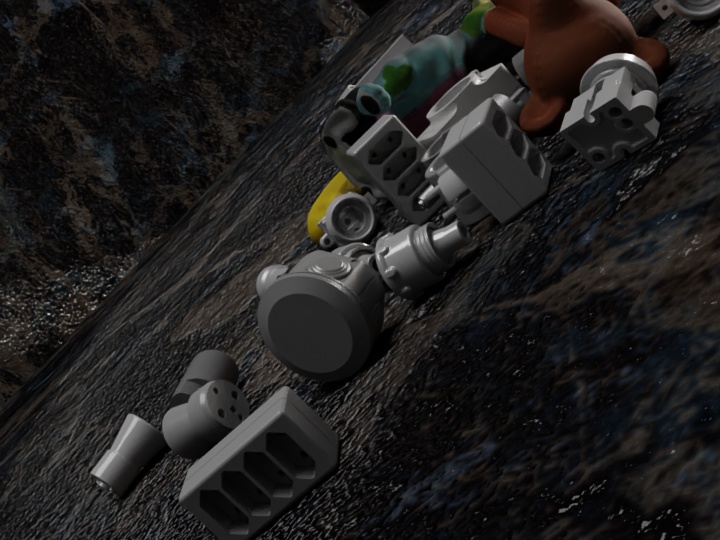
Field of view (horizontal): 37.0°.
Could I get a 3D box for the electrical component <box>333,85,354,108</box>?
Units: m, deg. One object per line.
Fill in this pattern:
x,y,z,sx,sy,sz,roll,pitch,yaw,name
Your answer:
0.019,-0.166,1.193,0.064,0.099,0.099,-48,11,10,electrical component

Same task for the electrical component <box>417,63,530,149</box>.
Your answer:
0.095,-0.127,0.907,0.089,0.055,0.050,-47,13,-14,electrical component

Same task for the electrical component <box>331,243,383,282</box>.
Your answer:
0.000,0.000,0.825,0.043,0.043,0.062,-50,15,-23,electrical component

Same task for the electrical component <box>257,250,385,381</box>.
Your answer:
-0.024,0.030,0.720,0.080,0.080,0.051,-36,10,35,electrical component

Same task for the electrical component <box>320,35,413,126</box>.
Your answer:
0.026,-0.172,1.100,0.121,0.063,0.079,-46,-2,10,electrical component

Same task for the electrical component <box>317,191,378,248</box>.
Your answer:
-0.010,-0.046,1.006,0.066,0.048,0.055,-46,5,-6,electrical component

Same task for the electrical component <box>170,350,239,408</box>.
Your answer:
-0.132,0.105,0.902,0.043,0.043,0.081,-39,13,22,electrical component

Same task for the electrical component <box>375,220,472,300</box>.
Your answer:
0.045,-0.012,0.721,0.062,0.048,0.048,-29,18,26,electrical component

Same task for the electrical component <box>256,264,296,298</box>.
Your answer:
-0.070,0.013,1.018,0.040,0.040,0.046,-50,20,-26,electrical component

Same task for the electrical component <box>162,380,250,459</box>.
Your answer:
-0.117,0.114,0.822,0.055,0.045,0.045,-36,15,33,electrical component

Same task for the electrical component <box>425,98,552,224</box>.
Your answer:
0.078,-0.063,0.726,0.077,0.065,0.047,-37,14,30,electrical component

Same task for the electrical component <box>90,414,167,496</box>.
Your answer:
-0.206,0.165,0.948,0.065,0.044,0.044,-55,15,-22,electrical component

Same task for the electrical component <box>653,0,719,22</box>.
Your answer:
0.230,-0.195,0.729,0.066,0.048,0.055,-39,6,23,electrical component

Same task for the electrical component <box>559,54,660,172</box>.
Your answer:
0.154,-0.098,0.651,0.066,0.048,0.055,-32,25,45,electrical component

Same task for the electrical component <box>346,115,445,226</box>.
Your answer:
0.032,-0.085,0.905,0.047,0.083,0.076,-45,13,-1,electrical component

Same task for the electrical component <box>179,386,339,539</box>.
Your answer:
-0.057,0.109,0.640,0.083,0.047,0.075,-41,12,12,electrical component

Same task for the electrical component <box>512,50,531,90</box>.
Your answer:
0.164,-0.173,0.865,0.077,0.043,0.079,-38,14,26,electrical component

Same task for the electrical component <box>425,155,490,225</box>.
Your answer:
0.081,-0.068,0.780,0.055,0.047,0.055,-42,13,11,electrical component
